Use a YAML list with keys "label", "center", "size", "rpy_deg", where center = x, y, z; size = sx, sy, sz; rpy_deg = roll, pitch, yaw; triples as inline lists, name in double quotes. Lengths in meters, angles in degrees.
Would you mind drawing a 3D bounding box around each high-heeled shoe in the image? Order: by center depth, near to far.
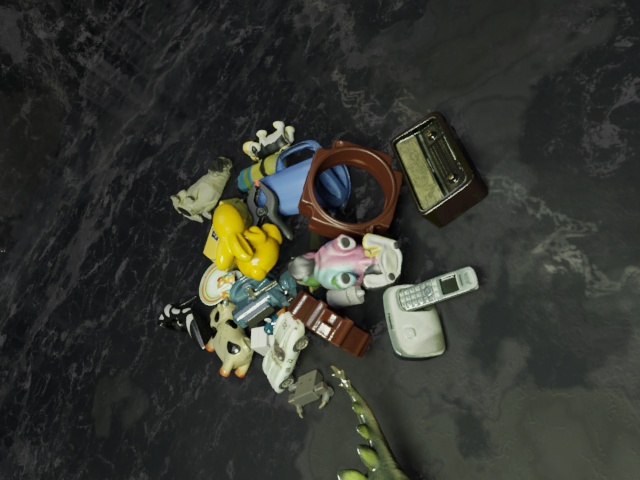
- label: "high-heeled shoe"
  center: [-0.369, 0.241, 1.426]
  size: [0.145, 0.086, 0.249]
  rpy_deg: [-38, 33, 4]

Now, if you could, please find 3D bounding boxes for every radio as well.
- label: "radio"
  center: [0.243, -0.150, 1.114]
  size: [0.131, 0.073, 0.230]
  rpy_deg: [-34, 49, 24]

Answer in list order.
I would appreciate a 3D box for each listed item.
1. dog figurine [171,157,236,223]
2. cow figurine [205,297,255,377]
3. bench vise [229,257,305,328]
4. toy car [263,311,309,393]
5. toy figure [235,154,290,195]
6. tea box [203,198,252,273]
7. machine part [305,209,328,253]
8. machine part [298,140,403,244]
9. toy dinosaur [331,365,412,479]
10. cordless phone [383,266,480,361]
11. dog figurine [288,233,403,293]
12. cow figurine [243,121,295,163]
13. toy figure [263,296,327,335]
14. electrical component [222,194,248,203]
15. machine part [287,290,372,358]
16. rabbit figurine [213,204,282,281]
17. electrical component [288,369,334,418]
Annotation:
- label: "dog figurine"
  center: [-0.353, -0.163, 1.648]
  size: [0.173, 0.121, 0.190]
  rpy_deg: [3, 56, 39]
- label: "cow figurine"
  center: [-0.218, 0.226, 1.309]
  size: [0.127, 0.085, 0.195]
  rpy_deg: [-57, 41, 10]
- label: "bench vise"
  center: [-0.135, 0.089, 1.289]
  size: [0.223, 0.128, 0.241]
  rpy_deg: [-44, 50, 11]
- label: "toy car"
  center: [-0.078, 0.242, 1.152]
  size: [0.074, 0.056, 0.201]
  rpy_deg: [49, 131, 41]
- label: "toy figure"
  center: [-0.160, -0.175, 1.472]
  size: [0.180, 0.089, 0.082]
  rpy_deg: [-17, 96, 30]
- label: "tea box"
  center: [-0.230, -0.013, 1.399]
  size: [0.098, 0.068, 0.169]
  rpy_deg: [35, 120, 23]
- label: "machine part"
  center: [-0.003, -0.004, 1.248]
  size: [0.084, 0.039, 0.138]
  rpy_deg: [6, 98, 52]
- label: "machine part"
  center: [0.065, -0.102, 1.155]
  size: [0.087, 0.201, 0.201]
  rpy_deg: [113, 174, -71]
- label: "toy dinosaur"
  center: [0.115, 0.419, 0.826]
  size: [0.105, 0.198, 0.472]
  rpy_deg: [-35, 50, 18]
- label: "cordless phone"
  center: [0.214, 0.134, 0.980]
  size: [0.184, 0.088, 0.147]
  rpy_deg: [-25, 52, 24]
- label: "dog figurine"
  center: [0.043, 0.057, 1.104]
  size: [0.219, 0.191, 0.108]
  rpy_deg: [157, 112, -64]
- label: "cow figurine"
  center: [-0.149, -0.261, 1.531]
  size: [0.167, 0.068, 0.098]
  rpy_deg: [-22, 60, 33]
- label: "toy figure"
  center: [-0.052, 0.171, 1.190]
  size: [0.154, 0.058, 0.064]
  rpy_deg: [-22, 81, 9]
- label: "electrical component"
  center: [-0.227, -0.064, 1.496]
  size: [0.134, 0.058, 0.115]
  rpy_deg: [-1, 69, 41]
- label: "machine part"
  center: [0.022, 0.163, 1.070]
  size: [0.180, 0.179, 0.056]
  rpy_deg: [29, 85, 46]
- label: "rabbit figurine"
  center: [-0.179, 0.004, 1.176]
  size: [0.122, 0.173, 0.162]
  rpy_deg: [-19, 31, 23]
- label: "electrical component"
  center: [-0.022, 0.318, 1.116]
  size: [0.102, 0.045, 0.078]
  rpy_deg: [-33, 21, 21]
